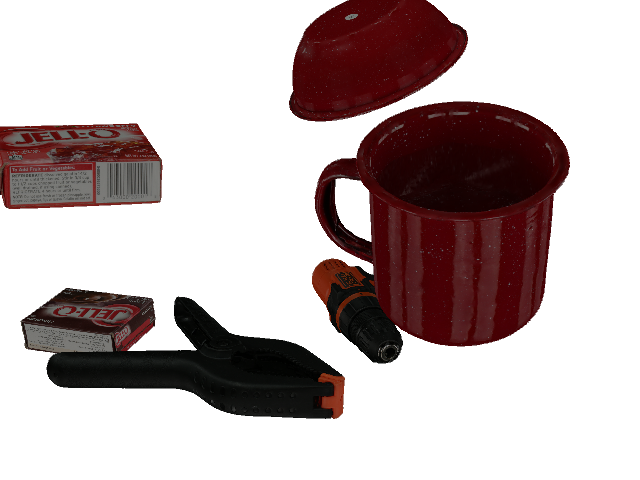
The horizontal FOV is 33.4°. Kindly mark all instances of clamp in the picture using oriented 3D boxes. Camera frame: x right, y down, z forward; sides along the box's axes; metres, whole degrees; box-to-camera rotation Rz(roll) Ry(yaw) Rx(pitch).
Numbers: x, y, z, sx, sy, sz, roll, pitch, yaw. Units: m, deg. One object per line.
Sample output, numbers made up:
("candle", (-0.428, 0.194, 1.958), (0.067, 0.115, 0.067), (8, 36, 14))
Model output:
("clamp", (-0.073, 0.089, 0.800), (0.210, 0.036, 0.164), (9, 19, 21))

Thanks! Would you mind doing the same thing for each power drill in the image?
("power drill", (0.100, 0.061, 1.112), (0.187, 0.057, 0.184), (-8, 27, -17))

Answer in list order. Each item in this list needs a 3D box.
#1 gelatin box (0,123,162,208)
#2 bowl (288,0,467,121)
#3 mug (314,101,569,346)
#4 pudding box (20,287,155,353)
("gelatin box", (-0.142, -0.045, 0.615), (0.089, 0.030, 0.073), (-3, 22, -20))
("bowl", (0.038, -0.164, 0.891), (0.162, 0.055, 0.162), (-20, 28, 11))
("mug", (0.053, -0.008, 0.496), (0.117, 0.081, 0.093), (8, 40, 16))
("pudding box", (-0.246, 0.089, 1.139), (0.114, 0.039, 0.090), (3, 21, 19))
